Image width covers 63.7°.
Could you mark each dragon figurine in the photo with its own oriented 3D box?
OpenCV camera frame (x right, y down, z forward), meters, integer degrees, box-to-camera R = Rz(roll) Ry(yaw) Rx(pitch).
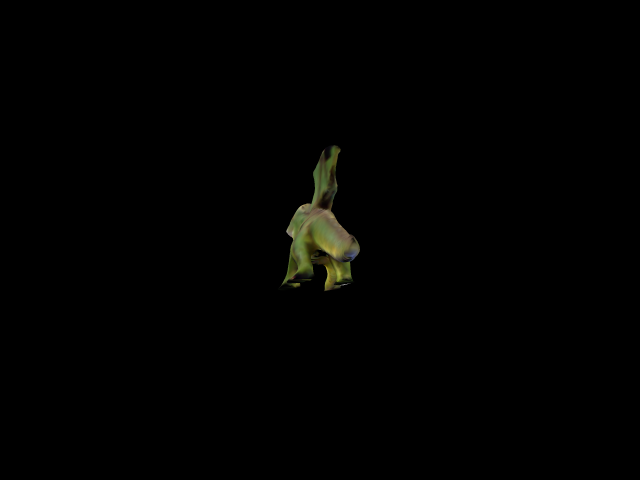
[{"bbox_3d":[0.003,-0.043,0.850,0.122,0.246,0.405,5,-17,-15],"label":"dragon figurine"}]
